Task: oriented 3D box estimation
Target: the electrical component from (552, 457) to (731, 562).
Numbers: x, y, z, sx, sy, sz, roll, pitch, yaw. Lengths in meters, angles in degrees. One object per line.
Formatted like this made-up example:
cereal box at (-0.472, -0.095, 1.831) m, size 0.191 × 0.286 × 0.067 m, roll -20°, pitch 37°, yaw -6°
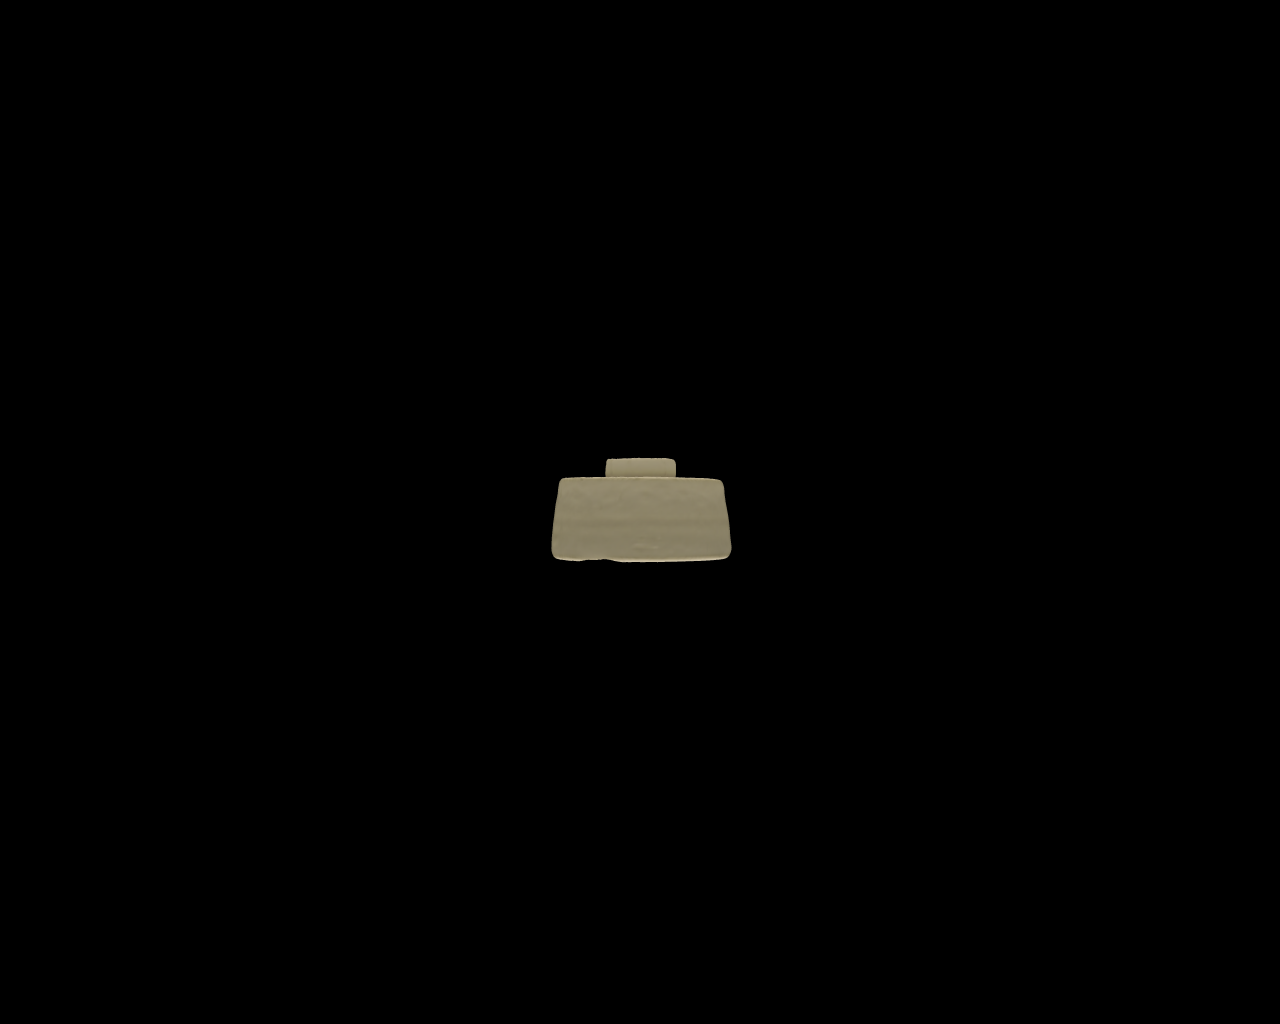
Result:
electrical component at (0.001, -0.003, 0.650) m, size 0.108 × 0.060 × 0.108 m, roll 0°, pitch 0°, yaw 0°
